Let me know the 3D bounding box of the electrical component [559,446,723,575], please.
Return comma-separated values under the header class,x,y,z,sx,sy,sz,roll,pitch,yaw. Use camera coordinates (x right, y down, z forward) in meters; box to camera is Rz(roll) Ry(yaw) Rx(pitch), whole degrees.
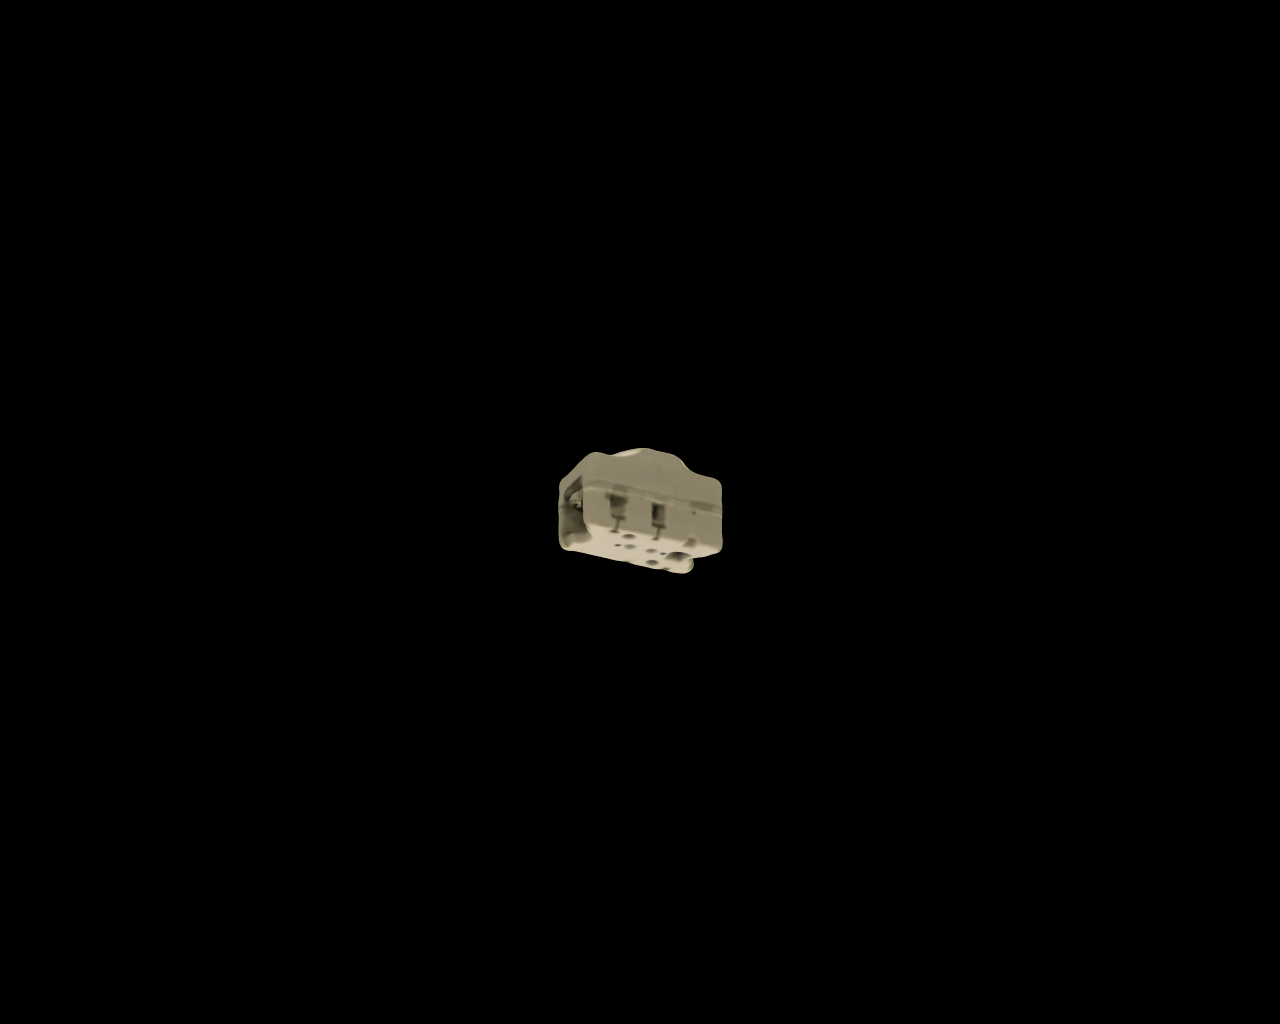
class,x,y,z,sx,sy,sz,roll,pitch,yaw
electrical component,0.001,-0.003,0.650,0.089,0.056,0.050,12,-27,-25
